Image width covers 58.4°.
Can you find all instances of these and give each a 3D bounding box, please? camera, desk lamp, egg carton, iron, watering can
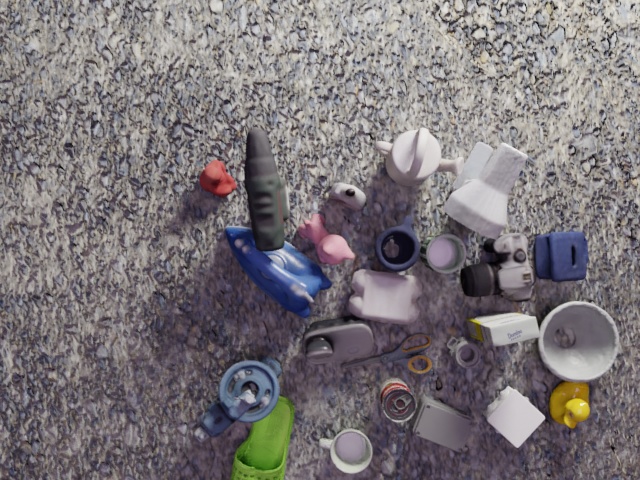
[{"bbox_3d":[0.365,0.063,1.188,0.137,0.101,0.143,-8,90,0],"label":"camera"},{"bbox_3d":[0.326,-0.105,1.133,0.118,0.213,0.203,28,90,1],"label":"desk lamp"},{"bbox_3d":[0.137,0.121,1.205,0.150,0.069,0.107,7,90,0],"label":"egg carton"},{"bbox_3d":[-0.104,0.052,1.170,0.258,0.141,0.119,36,90,0],"label":"iron"},{"bbox_3d":[0.198,-0.169,1.144,0.173,0.194,0.101,-6,89,0],"label":"watering can"}]

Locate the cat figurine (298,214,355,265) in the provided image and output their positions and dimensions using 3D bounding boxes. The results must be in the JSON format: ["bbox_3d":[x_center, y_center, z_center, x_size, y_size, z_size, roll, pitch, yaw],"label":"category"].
[{"bbox_3d":[0.011,0.004,1.181,0.067,0.117,0.128,-42,89,0],"label":"cat figurine"}]

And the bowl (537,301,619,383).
[{"bbox_3d":[0.528,0.209,1.200,0.167,0.074,0.167,0,90,0],"label":"bowl"}]

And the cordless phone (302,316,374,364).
[{"bbox_3d":[0.036,0.212,1.147,0.147,0.185,0.094,-14,89,0],"label":"cordless phone"}]

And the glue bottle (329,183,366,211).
[{"bbox_3d":[0.057,-0.091,1.154,0.078,0.173,0.037,23,90,1],"label":"glue bottle"}]

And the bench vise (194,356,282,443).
[{"bbox_3d":[-0.160,0.335,1.129,0.121,0.219,0.207,29,90,1],"label":"bench vise"}]

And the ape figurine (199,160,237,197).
[{"bbox_3d":[-0.218,-0.130,1.196,0.076,0.092,0.078,1,90,1],"label":"ape figurine"}]

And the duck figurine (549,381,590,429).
[{"bbox_3d":[0.532,0.344,1.194,0.077,0.086,0.104,28,90,1],"label":"duck figurine"}]

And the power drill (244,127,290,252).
[{"bbox_3d":[-0.107,-0.092,1.137,0.075,0.208,0.230,-7,90,1],"label":"power drill"}]

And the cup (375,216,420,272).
[{"bbox_3d":[0.160,0.006,1.192,0.091,0.095,0.118,20,90,1],"label":"cup"}]

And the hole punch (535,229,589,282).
[{"bbox_3d":[0.511,0.032,1.193,0.101,0.091,0.109,-3,90,0],"label":"hole punch"}]
